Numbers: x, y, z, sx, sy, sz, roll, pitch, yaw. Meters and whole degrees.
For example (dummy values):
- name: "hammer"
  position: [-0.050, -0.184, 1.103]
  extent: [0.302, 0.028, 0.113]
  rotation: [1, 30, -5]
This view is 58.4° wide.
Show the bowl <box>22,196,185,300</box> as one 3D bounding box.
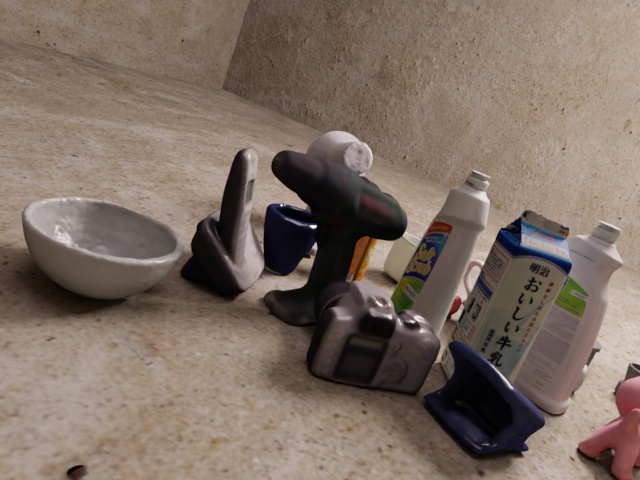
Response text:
- name: "bowl"
  position: [-0.238, 0.017, 0.622]
  extent: [0.167, 0.075, 0.167]
  rotation: [19, 16, -6]

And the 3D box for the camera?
- name: "camera"
  position: [0.055, 0.098, 0.681]
  extent: [0.143, 0.101, 0.136]
  rotation: [15, 17, -20]

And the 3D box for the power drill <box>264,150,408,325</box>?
- name: "power drill"
  position: [0.007, 0.003, 0.735]
  extent: [0.230, 0.208, 0.075]
  rotation: [7, 21, -41]

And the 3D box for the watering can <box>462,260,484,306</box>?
- name: "watering can"
  position: [0.310, 0.075, 0.908]
  extent: [0.172, 0.194, 0.101]
  rotation: [26, 17, 17]

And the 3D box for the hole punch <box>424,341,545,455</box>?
- name: "hole punch"
  position: [0.187, 0.169, 0.631]
  extent: [0.101, 0.091, 0.108]
  rotation: [10, 19, -34]

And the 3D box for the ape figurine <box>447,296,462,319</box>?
- name: "ape figurine"
  position: [0.198, 0.078, 0.942]
  extent: [0.076, 0.092, 0.077]
  rotation: [10, 19, -34]

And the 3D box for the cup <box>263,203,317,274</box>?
- name: "cup"
  position: [-0.042, 0.002, 0.883]
  extent: [0.091, 0.095, 0.118]
  rotation: [32, 19, 34]

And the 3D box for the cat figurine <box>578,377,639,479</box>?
- name: "cat figurine"
  position: [0.380, 0.211, 0.688]
  extent: [0.067, 0.118, 0.128]
  rotation: [32, 19, 35]

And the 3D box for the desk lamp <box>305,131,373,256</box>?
- name: "desk lamp"
  position: [0.027, -0.090, 1.056]
  extent: [0.118, 0.213, 0.203]
  rotation: [17, 16, -15]

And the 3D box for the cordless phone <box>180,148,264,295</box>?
- name: "cordless phone"
  position: [-0.103, -0.033, 0.756]
  extent: [0.094, 0.185, 0.147]
  rotation: [21, 16, -1]
